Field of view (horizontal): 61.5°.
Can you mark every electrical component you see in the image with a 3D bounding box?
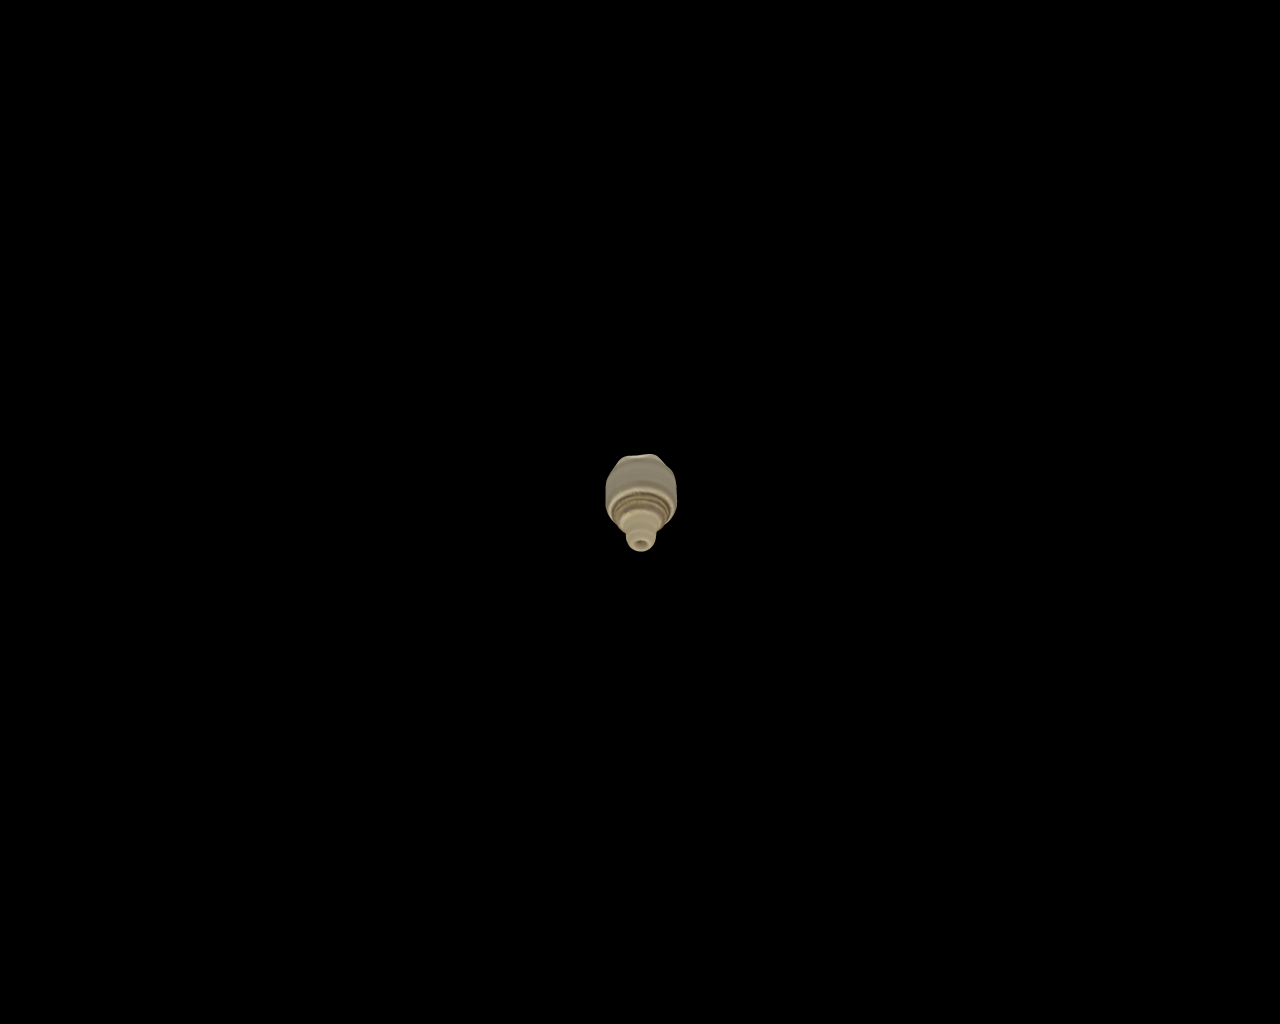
[{"bbox_3d":[0.001,-0.003,0.650,0.043,0.062,0.043,0,-43,0],"label":"electrical component"}]
